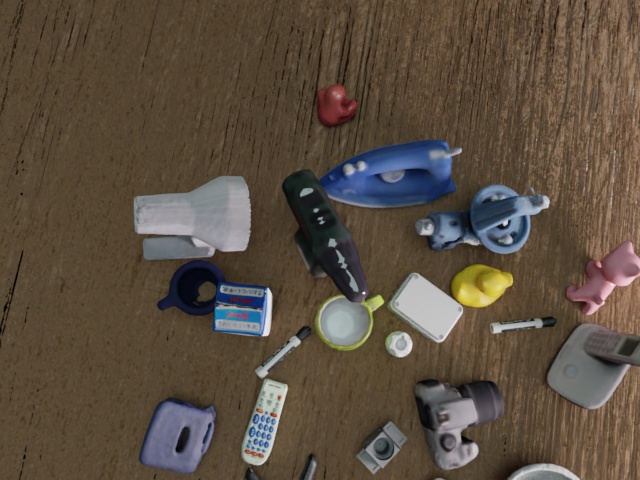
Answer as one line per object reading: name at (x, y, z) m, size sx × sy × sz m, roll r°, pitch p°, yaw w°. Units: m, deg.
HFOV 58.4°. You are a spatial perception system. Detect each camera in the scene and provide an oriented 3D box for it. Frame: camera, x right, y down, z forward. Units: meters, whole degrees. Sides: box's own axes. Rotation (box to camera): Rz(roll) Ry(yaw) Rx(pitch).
camera at (0.242, 0.299, 0.962) m, size 0.137 × 0.101 × 0.143 m, roll -12°, pitch 82°, yaw -5°

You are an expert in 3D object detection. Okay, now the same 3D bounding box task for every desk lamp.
desk lamp at (-0.208, -0.029, 0.930) m, size 0.203 × 0.213 × 0.118 m, roll -5°, pitch 81°, yaw -4°

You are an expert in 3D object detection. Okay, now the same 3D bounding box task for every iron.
iron at (0.117, -0.123, 1.003) m, size 0.258 × 0.141 × 0.119 m, roll -9°, pitch 81°, yaw -5°

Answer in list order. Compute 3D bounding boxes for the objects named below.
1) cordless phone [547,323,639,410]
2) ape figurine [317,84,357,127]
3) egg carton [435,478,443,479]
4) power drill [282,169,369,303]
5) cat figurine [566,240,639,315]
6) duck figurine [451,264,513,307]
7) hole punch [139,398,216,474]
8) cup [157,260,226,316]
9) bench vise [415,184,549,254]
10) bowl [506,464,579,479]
cordless phone at (0.473, 0.212, 0.949) m, size 0.094 × 0.185 × 0.148 m, roll 34°, pitch 80°, yaw 3°
ape figurine at (0.027, -0.253, 1.044) m, size 0.078 × 0.092 × 0.076 m, roll 41°, pitch 81°, yaw 4°
egg carton at (0.215, 0.478, 0.947) m, size 0.107 × 0.069 × 0.150 m, roll -43°, pitch 86°, yaw -9°
power drill at (0.009, 0.003, 0.942) m, size 0.075 × 0.208 × 0.229 m, roll -26°, pitch 83°, yaw -7°
cat figurine at (0.512, 0.067, 1.009) m, size 0.067 × 0.117 × 0.128 m, roll 38°, pitch 80°, yaw 3°
duck figurine at (0.288, 0.078, 1.009) m, size 0.104 × 0.086 × 0.077 m, roll -10°, pitch 81°, yaw -5°
hole punch at (-0.229, 0.318, 0.934) m, size 0.101 × 0.091 × 0.109 m, roll 18°, pitch 80°, yaw 0°
cup at (-0.212, 0.091, 0.971) m, size 0.118 × 0.095 × 0.091 m, roll -27°, pitch 83°, yaw -7°
bench vise at (0.276, -0.025, 0.957) m, size 0.207 × 0.219 × 0.121 m, roll -24°, pitch 83°, yaw -7°
bowl at (0.364, 0.454, 0.958) m, size 0.167 × 0.074 × 0.167 m, roll 1°, pitch 81°, yaw -3°
